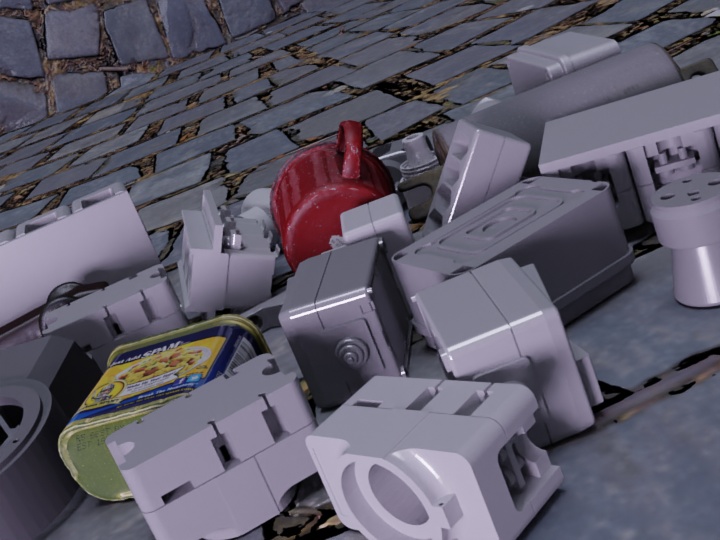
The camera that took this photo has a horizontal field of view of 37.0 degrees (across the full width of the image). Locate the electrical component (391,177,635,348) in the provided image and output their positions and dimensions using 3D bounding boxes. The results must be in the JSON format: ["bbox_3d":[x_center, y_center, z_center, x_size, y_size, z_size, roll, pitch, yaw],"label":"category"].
[{"bbox_3d":[0.085,-0.001,0.594,0.113,0.057,0.078,-30,20,-22],"label":"electrical component"}]

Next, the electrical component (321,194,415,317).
[{"bbox_3d":[0.000,0.000,0.670,0.077,0.065,0.047,-20,19,4],"label":"electrical component"}]

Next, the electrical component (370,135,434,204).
[{"bbox_3d":[0.023,-0.073,0.877,0.077,0.043,0.079,-17,19,13],"label":"electrical component"}]

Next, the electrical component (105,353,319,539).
[{"bbox_3d":[-0.065,0.089,0.513,0.089,0.055,0.050,-27,20,-16],"label":"electrical component"}]

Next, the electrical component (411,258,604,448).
[{"bbox_3d":[0.069,0.041,0.491,0.061,0.061,0.096,-22,19,0],"label":"electrical component"}]

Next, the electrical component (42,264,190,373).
[{"bbox_3d":[-0.166,0.043,0.747,0.089,0.055,0.050,-24,19,-8],"label":"electrical component"}]

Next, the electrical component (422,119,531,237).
[{"bbox_3d":[0.092,-0.045,0.697,0.076,0.083,0.047,14,13,-13],"label":"electrical component"}]

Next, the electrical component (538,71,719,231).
[{"bbox_3d":[0.193,-0.071,0.659,0.150,0.061,0.089,-15,20,19],"label":"electrical component"}]

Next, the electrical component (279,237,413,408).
[{"bbox_3d":[-0.009,0.032,0.600,0.061,0.061,0.096,-17,19,13],"label":"electrical component"}]

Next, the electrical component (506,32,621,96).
[{"bbox_3d":[0.166,-0.142,0.857,0.057,0.078,0.113,-20,19,-4],"label":"electrical component"}]

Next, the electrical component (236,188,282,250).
[{"bbox_3d":[-0.076,-0.037,0.885,0.079,0.044,0.077,-32,21,-27],"label":"electrical component"}]

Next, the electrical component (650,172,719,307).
[{"bbox_3d":[0.174,-0.016,0.541,0.045,0.055,0.045,-19,19,7],"label":"electrical component"}]

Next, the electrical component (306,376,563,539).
[{"bbox_3d":[0.027,0.081,0.444,0.089,0.050,0.056,-2,27,45],"label":"electrical component"}]

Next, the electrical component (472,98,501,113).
[{"bbox_3d":[0.114,-0.120,0.908,0.043,0.043,0.081,-23,19,-3],"label":"electrical component"}]

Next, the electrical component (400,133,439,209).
[{"bbox_3d":[0.050,-0.073,0.819,0.043,0.062,0.043,-19,19,7],"label":"electrical component"}]

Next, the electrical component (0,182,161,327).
[{"bbox_3d":[-0.250,-0.003,0.911,0.150,0.089,0.062,-25,19,-9],"label":"electrical component"}]

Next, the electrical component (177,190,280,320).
[{"bbox_3d":[-0.098,-0.007,0.790,0.063,0.078,0.121,4,15,-13],"label":"electrical component"}]
